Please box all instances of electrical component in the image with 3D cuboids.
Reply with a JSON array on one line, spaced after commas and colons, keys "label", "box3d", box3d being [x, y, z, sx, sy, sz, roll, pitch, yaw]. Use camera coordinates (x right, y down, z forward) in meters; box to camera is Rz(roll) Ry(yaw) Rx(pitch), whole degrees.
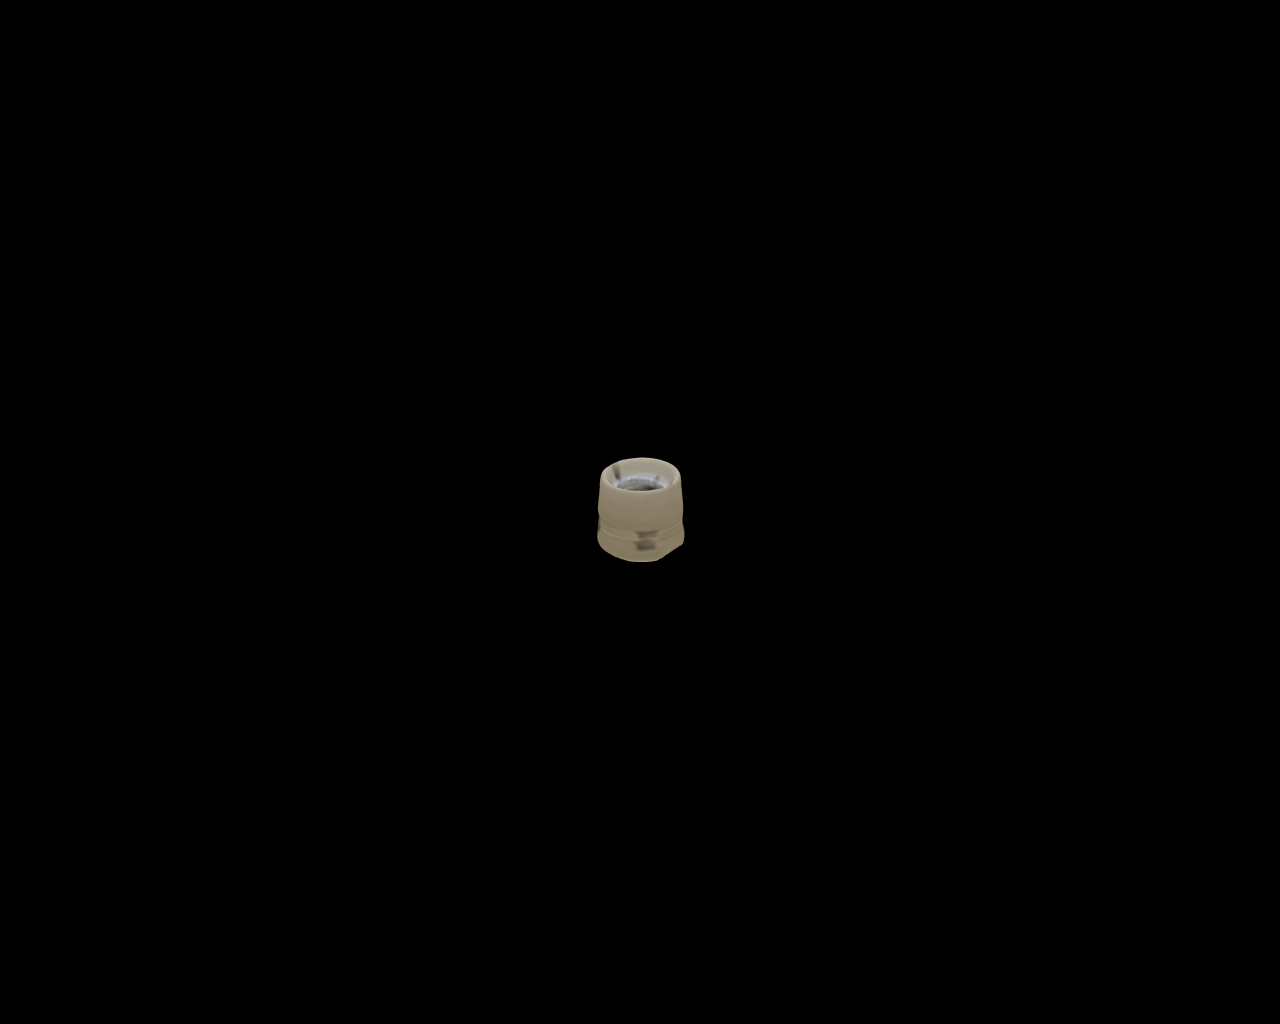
[{"label": "electrical component", "box3d": [0.001, -0.003, 0.650, 0.055, 0.047, 0.055, 0, 29, 0]}]
